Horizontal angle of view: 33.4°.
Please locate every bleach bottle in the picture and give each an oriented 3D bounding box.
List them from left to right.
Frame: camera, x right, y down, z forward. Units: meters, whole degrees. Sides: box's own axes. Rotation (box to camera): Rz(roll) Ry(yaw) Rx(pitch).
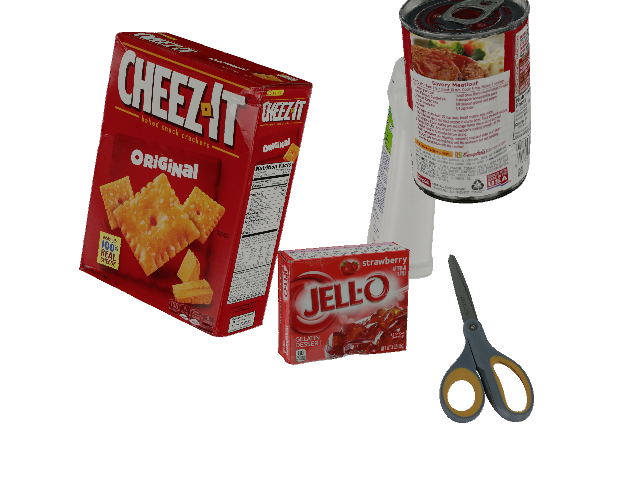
[{"bbox_3d":[0.096,-0.091,1.141,0.068,0.251,0.102,1,26,-8],"label":"bleach bottle"}]

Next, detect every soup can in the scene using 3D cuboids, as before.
[{"bbox_3d":[0.081,-0.080,0.586,0.068,0.102,0.068,-5,34,3],"label":"soup can"}]

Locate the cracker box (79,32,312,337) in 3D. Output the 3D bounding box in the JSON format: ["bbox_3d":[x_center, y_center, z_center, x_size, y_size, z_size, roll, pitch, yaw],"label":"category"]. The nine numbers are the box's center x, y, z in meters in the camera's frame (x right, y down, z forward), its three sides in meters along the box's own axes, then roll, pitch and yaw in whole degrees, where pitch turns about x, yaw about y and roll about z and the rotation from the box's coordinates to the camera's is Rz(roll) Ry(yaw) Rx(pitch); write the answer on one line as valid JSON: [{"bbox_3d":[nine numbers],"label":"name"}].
[{"bbox_3d":[-0.110,-0.048,0.883,0.164,0.214,0.071,24,21,30],"label":"cracker box"}]

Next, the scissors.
[{"bbox_3d":[0.136,0.101,1.048,0.096,0.202,0.016,-21,-38,-11],"label":"scissors"}]

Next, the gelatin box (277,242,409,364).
[{"bbox_3d":[0.015,0.042,0.727,0.089,0.073,0.030,-4,15,-20],"label":"gelatin box"}]
